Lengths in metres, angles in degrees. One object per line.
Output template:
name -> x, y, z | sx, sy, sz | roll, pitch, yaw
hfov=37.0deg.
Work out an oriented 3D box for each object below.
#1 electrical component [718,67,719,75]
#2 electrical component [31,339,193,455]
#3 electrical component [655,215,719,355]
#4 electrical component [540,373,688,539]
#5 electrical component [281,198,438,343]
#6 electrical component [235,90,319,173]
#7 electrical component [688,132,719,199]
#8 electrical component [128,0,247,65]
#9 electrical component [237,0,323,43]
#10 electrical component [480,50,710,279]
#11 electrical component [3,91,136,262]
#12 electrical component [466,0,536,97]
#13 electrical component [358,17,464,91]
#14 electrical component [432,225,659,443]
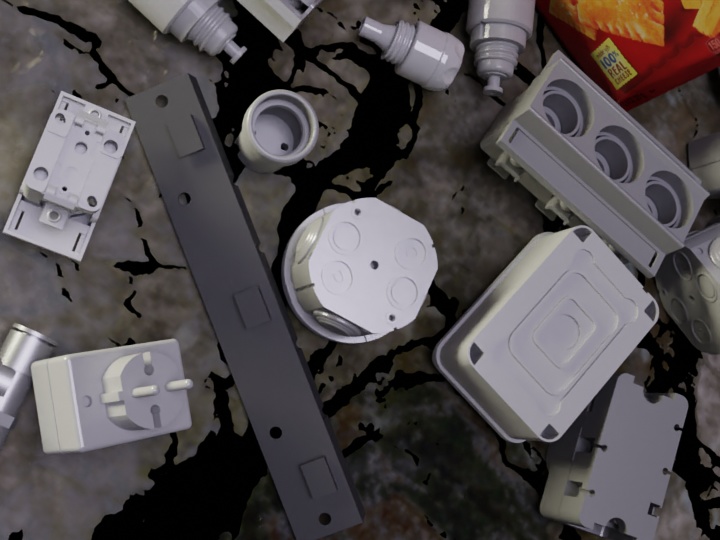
electrical component -> 0.287, -0.137, 0.706 | 0.108, 0.060, 0.108 | 3, 82, -19
electrical component -> -0.113, 0.061, 0.531 | 0.066, 0.077, 0.047 | -7, 85, -44
electrical component -> 0.224, 0.009, 0.659 | 0.051, 0.080, 0.080 | -23, 91, -14
electrical component -> 0.147, 0.110, 0.633 | 0.050, 0.056, 0.089 | 22, 78, -15
electrical component -> 0.000, 0.000, 0.600 | 0.080, 0.051, 0.080 | 2, 83, -18
electrical component -> -0.048, -0.074, 0.595 | 0.040, 0.046, 0.040 | 2, 83, -18
electrical component -> 0.251, -0.051, 0.672 | 0.047, 0.083, 0.075 | -1, 84, -19
electrical component -> -0.095, -0.144, 0.590 | 0.078, 0.040, 0.040 | 43, 73, -9
electrical component -> -0.063, -0.192, 0.585 | 0.121, 0.078, 0.063 | 42, 113, -10
electrical component -> 0.137, -0.059, 0.642 | 0.121, 0.063, 0.078 | 40, 62, -11
electrical component -> -0.147, -0.050, 0.550 | 0.042, 0.064, 0.081 | 21, 78, -14
electrical component -> 0.084, -0.144, 0.650 | 0.040, 0.040, 0.078 | 10, 81, -17
electrical component -> 0.028, -0.131, 0.633 | 0.061, 0.035, 0.035 | 23, 77, -13
electrical component -> 0.106, 0.038, 0.627 | 0.078, 0.057, 0.113 | 47, 72, -8
